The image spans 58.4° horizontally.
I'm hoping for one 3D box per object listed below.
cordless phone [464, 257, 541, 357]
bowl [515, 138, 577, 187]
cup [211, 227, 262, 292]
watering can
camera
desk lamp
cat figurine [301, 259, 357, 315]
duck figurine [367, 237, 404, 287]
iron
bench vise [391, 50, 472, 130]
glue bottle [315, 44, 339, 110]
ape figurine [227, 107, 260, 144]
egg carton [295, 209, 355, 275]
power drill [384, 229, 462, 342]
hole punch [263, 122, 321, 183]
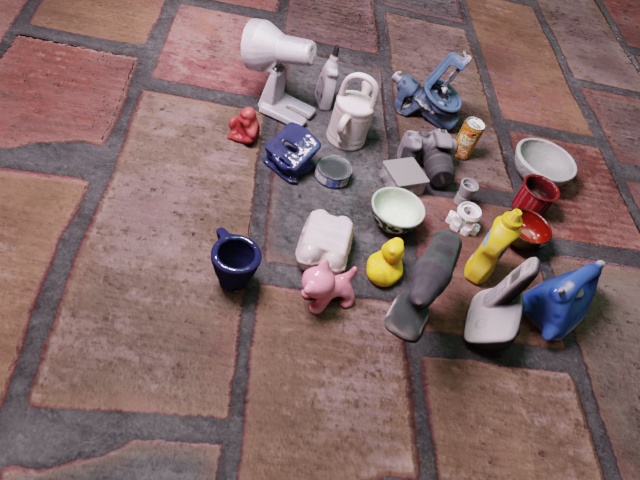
[{"bbox_3d":[0.354,0.122,1.091,0.094,0.185,0.148,22,48,3],"label":"cordless phone"},{"bbox_3d":[0.579,-0.189,1.503,0.167,0.075,0.167,8,48,-9],"label":"bowl"},{"bbox_3d":[-0.166,0.043,1.069,0.092,0.095,0.117,-20,58,-30],"label":"cup"},{"bbox_3d":[0.085,-0.327,1.397,0.101,0.194,0.173,10,48,-8],"label":"watering can"},{"bbox_3d":[0.277,-0.204,1.410,0.143,0.101,0.136,6,49,-11],"label":"camera"},{"bbox_3d":[-0.096,-0.415,1.407,0.203,0.213,0.118,26,48,7],"label":"desk lamp"},{"bbox_3d":[0.014,0.080,1.073,0.128,0.118,0.067,-13,55,-26],"label":"cat figurine"},{"bbox_3d":[0.141,0.038,1.169,0.077,0.086,0.105,28,48,8],"label":"duck figurine"},{"bbox_3d":[0.527,0.099,1.192,0.259,0.141,0.118,-26,61,-33],"label":"iron"},{"bbox_3d":[0.296,-0.407,1.511,0.207,0.220,0.121,13,48,-5],"label":"bench vise"},{"bbox_3d":[0.025,-0.425,1.479,0.037,0.173,0.078,-1,50,-17],"label":"glue bottle"},{"bbox_3d":[-0.173,-0.273,1.343,0.076,0.092,0.077,-18,57,-29],"label":"ape figurine"},{"bbox_3d":[0.011,0.004,1.171,0.107,0.069,0.150,16,47,-2],"label":"egg carton"},{"bbox_3d":[0.190,0.092,1.054,0.075,0.208,0.230,27,48,8],"label":"power drill"},{"bbox_3d":[-0.064,-0.202,1.314,0.108,0.091,0.101,39,51,18],"label":"hole punch"}]
